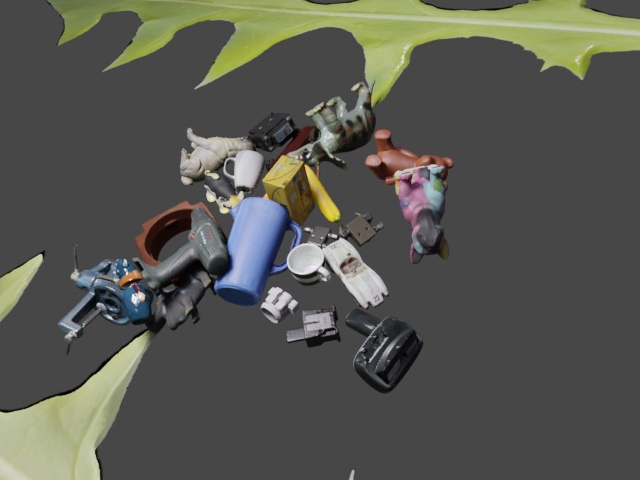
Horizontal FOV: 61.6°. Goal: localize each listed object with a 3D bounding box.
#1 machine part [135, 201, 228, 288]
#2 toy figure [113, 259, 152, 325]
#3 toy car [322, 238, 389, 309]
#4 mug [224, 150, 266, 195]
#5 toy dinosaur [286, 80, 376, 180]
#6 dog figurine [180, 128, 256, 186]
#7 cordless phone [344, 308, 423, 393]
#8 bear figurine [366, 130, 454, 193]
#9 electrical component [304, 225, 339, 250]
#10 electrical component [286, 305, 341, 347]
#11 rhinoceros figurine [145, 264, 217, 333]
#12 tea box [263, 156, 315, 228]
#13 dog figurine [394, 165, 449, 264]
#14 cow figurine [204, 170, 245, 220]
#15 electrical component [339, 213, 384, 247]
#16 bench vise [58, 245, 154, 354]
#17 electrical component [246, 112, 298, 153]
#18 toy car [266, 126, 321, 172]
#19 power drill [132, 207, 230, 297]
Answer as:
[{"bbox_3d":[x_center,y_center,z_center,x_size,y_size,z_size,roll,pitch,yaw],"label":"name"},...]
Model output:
[{"bbox_3d":[-0.344,0.012,1.350,0.201,0.087,0.202,-31,51,-13],"label":"machine part"},{"bbox_3d":[-0.419,0.113,1.200,0.064,0.057,0.154,-25,72,9],"label":"toy figure"},{"bbox_3d":[0.078,0.076,1.226,0.073,0.056,0.202,-30,52,-12],"label":"toy car"},{"bbox_3d":[-0.210,-0.183,1.472,0.109,0.080,0.107,11,63,-12],"label":"mug"},{"bbox_3d":[0.079,-0.309,1.487,0.405,0.192,0.131,-35,14,-32],"label":"toy dinosaur"},{"bbox_3d":[-0.287,-0.222,1.526,0.191,0.121,0.172,11,88,-1],"label":"dog figurine"},{"bbox_3d":[0.104,0.214,1.111,0.184,0.088,0.146,22,60,39],"label":"cordless phone"},{"bbox_3d":[0.232,-0.193,1.363,0.196,0.131,0.120,12,69,27],"label":"bear figurine"},{"bbox_3d":[-0.003,-0.004,1.329,0.094,0.021,0.063,16,58,23],"label":"electrical component"},{"bbox_3d":[-0.017,0.189,1.164,0.119,0.047,0.075,-7,51,5],"label":"electrical component"},{"bbox_3d":[-0.322,0.138,1.239,0.112,0.073,0.190,37,79,19],"label":"rhinoceros figurine"},{"bbox_3d":[-0.074,-0.113,1.336,0.068,0.169,0.098,21,57,24],"label":"tea box"},{"bbox_3d":[0.239,-0.059,1.247,0.109,0.219,0.191,-8,9,3],"label":"dog figurine"},{"bbox_3d":[-0.246,-0.121,1.427,0.068,0.098,0.168,-35,53,-23],"label":"cow figurine"},{"bbox_3d":[0.096,-0.026,1.314,0.102,0.045,0.078,-42,84,-17],"label":"electrical component"},{"bbox_3d":[-0.524,0.143,1.251,0.224,0.128,0.241,24,40,6],"label":"bench vise"},{"bbox_3d":[-0.134,-0.311,1.547,0.115,0.058,0.134,-47,35,-16],"label":"electrical component"},{"bbox_3d":[-0.071,-0.250,1.519,0.089,0.053,0.202,6,50,42],"label":"toy car"},{"bbox_3d":[-0.317,0.028,1.232,0.207,0.085,0.232,-28,43,-18],"label":"power drill"}]
